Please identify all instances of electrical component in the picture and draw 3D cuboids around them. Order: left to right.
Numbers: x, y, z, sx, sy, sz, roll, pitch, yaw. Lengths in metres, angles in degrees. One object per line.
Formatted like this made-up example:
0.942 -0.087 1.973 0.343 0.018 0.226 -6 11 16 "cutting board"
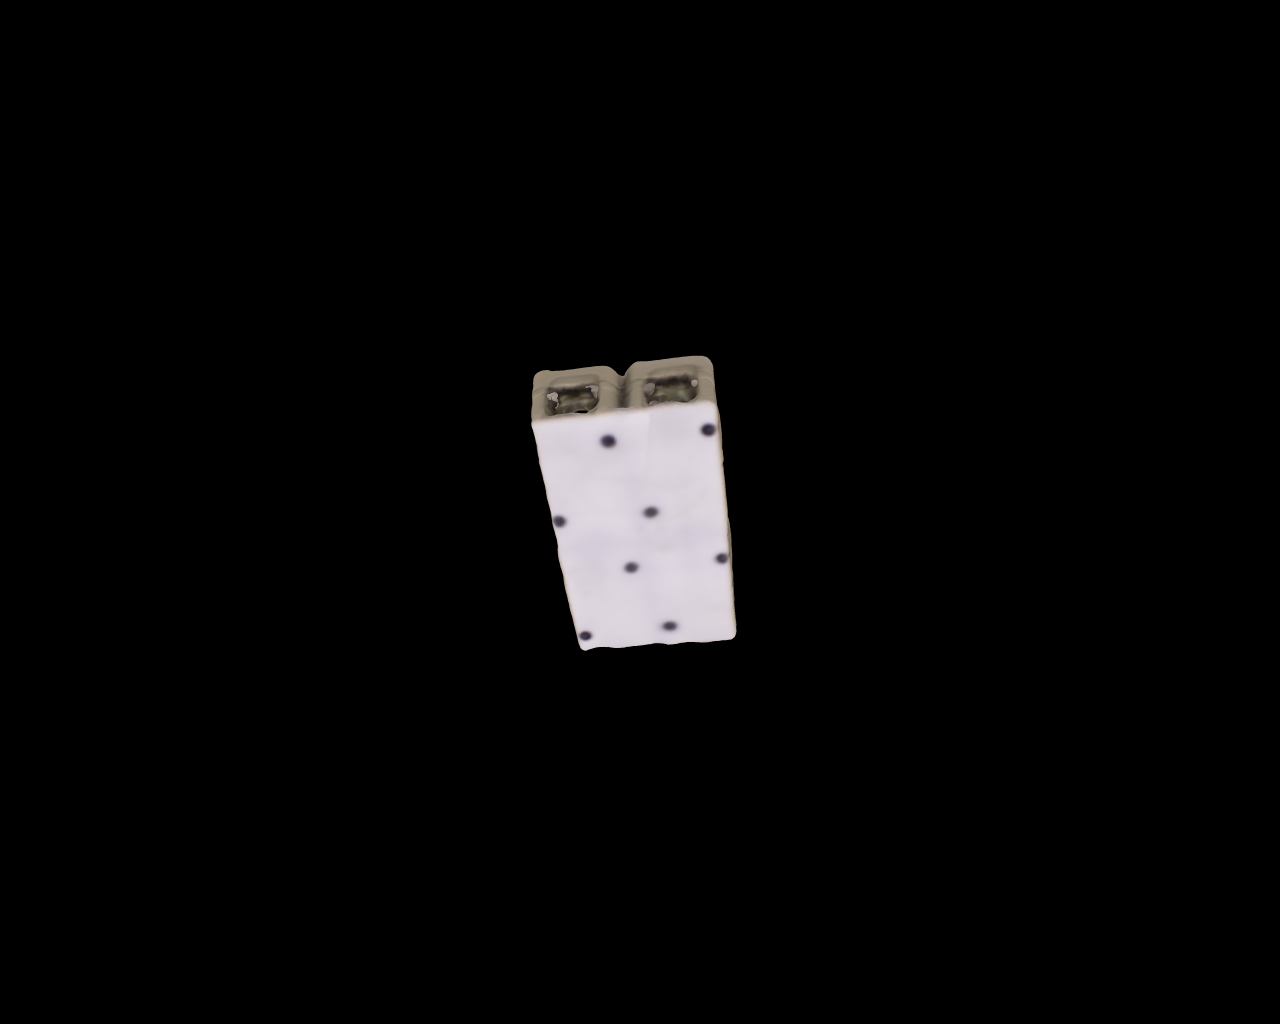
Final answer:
0.001 -0.003 0.650 0.105 0.186 0.060 -5 39 5 "electrical component"
